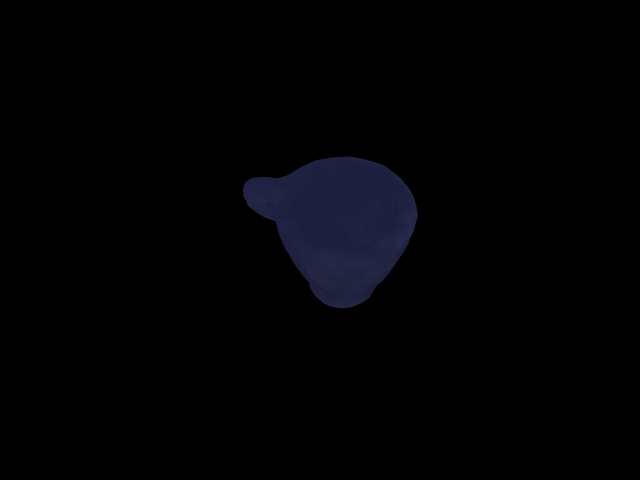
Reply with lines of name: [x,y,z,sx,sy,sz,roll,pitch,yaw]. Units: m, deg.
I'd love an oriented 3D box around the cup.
cup: [0.004,0.001,0.400,0.117,0.095,0.092,15,55,11]
